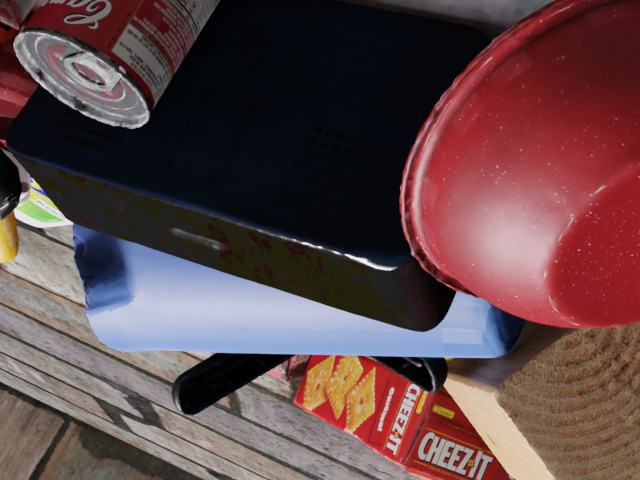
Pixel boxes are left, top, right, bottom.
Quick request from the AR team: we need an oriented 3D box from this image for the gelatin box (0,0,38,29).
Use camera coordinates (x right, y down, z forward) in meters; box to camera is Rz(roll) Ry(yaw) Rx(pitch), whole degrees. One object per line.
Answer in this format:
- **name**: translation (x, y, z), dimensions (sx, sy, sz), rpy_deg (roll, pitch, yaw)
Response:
- **gelatin box**: translation (-0.207, -0.167, 0.616), dimensions (0.073, 0.030, 0.089), rpy_deg (25, 159, 6)

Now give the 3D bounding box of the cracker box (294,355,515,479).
- **cracker box**: translation (0.094, 0.151, 0.863), dimensions (0.164, 0.072, 0.214), rpy_deg (23, 176, -22)

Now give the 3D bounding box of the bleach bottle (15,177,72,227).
- **bleach bottle**: translation (-0.171, -0.059, 0.795), dimensions (0.251, 0.068, 0.102), rpy_deg (-3, 144, 50)

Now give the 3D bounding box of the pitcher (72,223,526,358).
- **pitcher**: translation (-0.004, 0.001, 0.614), dimensions (0.243, 0.149, 0.145), rpy_deg (2, 154, 22)

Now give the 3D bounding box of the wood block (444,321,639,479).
- **wood block**: translation (0.140, 0.091, 0.618), dimensions (0.091, 0.090, 0.206), rpy_deg (54, 176, 2)

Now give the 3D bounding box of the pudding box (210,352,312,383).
- **pudding box**: translation (-0.042, 0.093, 0.970), dimensions (0.090, 0.039, 0.113), rpy_deg (20, -174, 22)

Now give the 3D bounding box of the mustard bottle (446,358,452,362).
- **mustard bottle**: translation (0.081, 0.070, 0.797), dimensions (0.192, 0.058, 0.096), rpy_deg (20, 165, 19)

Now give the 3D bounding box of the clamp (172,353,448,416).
- **clamp**: translation (-0.004, 0.053, 0.698), dimensions (0.164, 0.210, 0.036), rpy_deg (-9, 110, 7)

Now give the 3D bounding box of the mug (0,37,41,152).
- **mug**: translation (-0.168, -0.082, 0.669), dimensions (0.082, 0.117, 0.093), rpy_deg (20, 118, 31)

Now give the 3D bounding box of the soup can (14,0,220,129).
- **soup can**: translation (-0.086, -0.113, 0.495), dimensions (0.068, 0.102, 0.068), rpy_deg (24, 160, 9)

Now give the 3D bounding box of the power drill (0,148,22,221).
- **power drill**: translation (-0.207, -0.117, 0.558), dimensions (0.184, 0.057, 0.188), rpy_deg (44, 134, 3)

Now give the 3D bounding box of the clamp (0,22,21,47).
- **clamp**: translation (-0.280, -0.167, 0.688), dimensions (0.171, 0.039, 0.120), rpy_deg (21, 176, 7)

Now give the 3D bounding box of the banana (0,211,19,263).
- **banana**: translation (-0.248, -0.077, 0.686), dimensions (0.198, 0.037, 0.070), rpy_deg (53, 152, 6)

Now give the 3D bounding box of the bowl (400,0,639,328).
- **bowl**: translation (0.115, -0.017, 0.406), dimensions (0.162, 0.162, 0.055), rpy_deg (49, -168, -46)
